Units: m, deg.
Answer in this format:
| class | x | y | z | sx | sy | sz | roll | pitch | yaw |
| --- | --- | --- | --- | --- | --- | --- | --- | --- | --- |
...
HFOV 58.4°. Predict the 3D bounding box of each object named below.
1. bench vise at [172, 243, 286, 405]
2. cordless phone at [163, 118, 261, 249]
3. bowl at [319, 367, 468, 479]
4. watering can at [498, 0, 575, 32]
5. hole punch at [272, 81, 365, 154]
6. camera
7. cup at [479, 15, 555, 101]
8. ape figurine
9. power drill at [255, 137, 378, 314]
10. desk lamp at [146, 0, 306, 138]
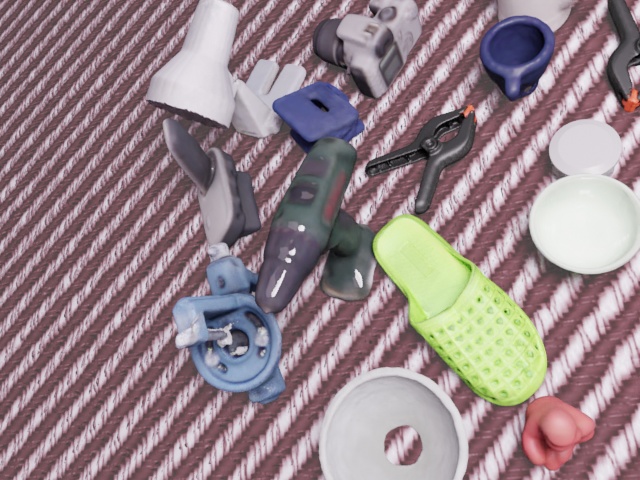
| class | x | y | z | sx | sy | sz | roll | pitch | yaw |
| --- | --- | --- | --- | --- | --- | --- | --- | --- | --- |
| bench vise | -0.131 | 0.096 | 0.714 | 0.121 | 0.220 | 0.207 | -39 | 60 | 3 |
| cordless phone | -0.169 | -0.079 | 0.820 | 0.094 | 0.185 | 0.147 | -26 | 62 | 10 |
| bowl | 0.088 | 0.234 | 0.653 | 0.167 | 0.075 | 0.167 | -8 | 66 | 19 |
| watering can | 0.286 | -0.366 | 0.751 | 0.172 | 0.194 | 0.101 | 12 | 74 | 26 |
| hole punch | -0.003 | -0.187 | 0.853 | 0.101 | 0.091 | 0.108 | -44 | 60 | 0 |
| camera | 0.062 | -0.312 | 0.873 | 0.136 | 0.101 | 0.143 | 27 | 81 | 29 |
| cup | 0.262 | -0.221 | 0.759 | 0.091 | 0.095 | 0.118 | 2 | 70 | 23 |
| ape figurine | 0.245 | 0.198 | 0.596 | 0.077 | 0.092 | 0.076 | -15 | 64 | 16 |
| power drill | 0.006 | 0.003 | 0.704 | 0.075 | 0.209 | 0.230 | 7 | 72 | 24 |
| desk lamp | -0.140 | -0.239 | 0.858 | 0.117 | 0.214 | 0.203 | 18 | 77 | 27 |
